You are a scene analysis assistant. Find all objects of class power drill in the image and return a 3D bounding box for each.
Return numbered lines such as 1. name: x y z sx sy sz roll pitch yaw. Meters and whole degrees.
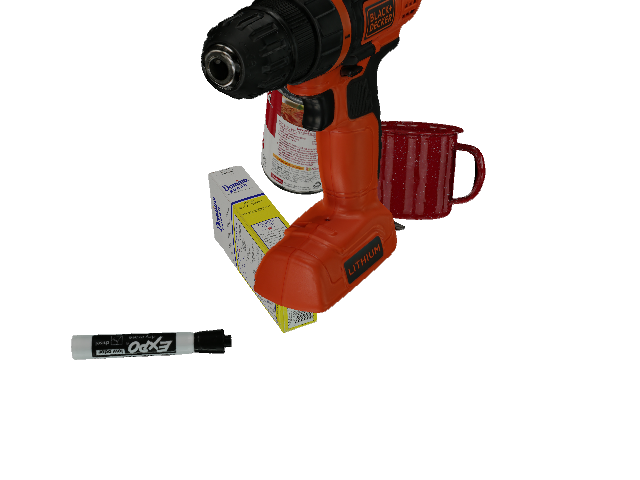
1. power drill: -0.001 -0.057 0.598 0.057 0.188 0.184 19 33 27

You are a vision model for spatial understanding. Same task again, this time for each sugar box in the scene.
1. sugar box: -0.061 0.005 1.103 0.048 0.093 0.176 -17 42 -18

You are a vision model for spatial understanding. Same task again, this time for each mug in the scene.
1. mug: 0.095 -0.064 0.986 0.117 0.081 0.093 7 12 20

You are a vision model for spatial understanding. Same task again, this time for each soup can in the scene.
1. soup can: -0.009 -0.093 0.820 0.068 0.068 0.102 0 -38 -8

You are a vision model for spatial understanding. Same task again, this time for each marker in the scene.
1. marker: -0.129 0.080 0.818 0.121 0.020 0.020 -2 0 -2
